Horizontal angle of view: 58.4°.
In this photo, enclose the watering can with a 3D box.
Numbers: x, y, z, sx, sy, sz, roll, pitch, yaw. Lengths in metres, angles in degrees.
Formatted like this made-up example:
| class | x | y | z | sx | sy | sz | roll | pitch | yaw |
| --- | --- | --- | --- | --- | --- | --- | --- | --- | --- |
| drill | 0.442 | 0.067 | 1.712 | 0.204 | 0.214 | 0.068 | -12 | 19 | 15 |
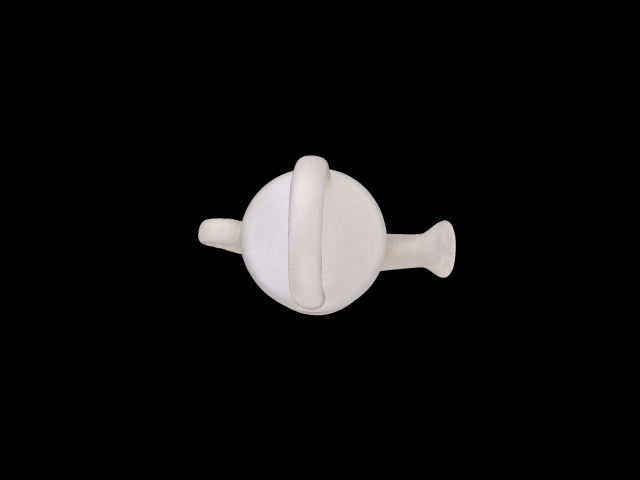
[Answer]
| class | x | y | z | sx | sy | sz | roll | pitch | yaw |
| --- | --- | --- | --- | --- | --- | --- | --- | --- | --- |
| watering can | 0.004 | -0.001 | 0.400 | 0.173 | 0.194 | 0.101 | -17 | 83 | -2 |
